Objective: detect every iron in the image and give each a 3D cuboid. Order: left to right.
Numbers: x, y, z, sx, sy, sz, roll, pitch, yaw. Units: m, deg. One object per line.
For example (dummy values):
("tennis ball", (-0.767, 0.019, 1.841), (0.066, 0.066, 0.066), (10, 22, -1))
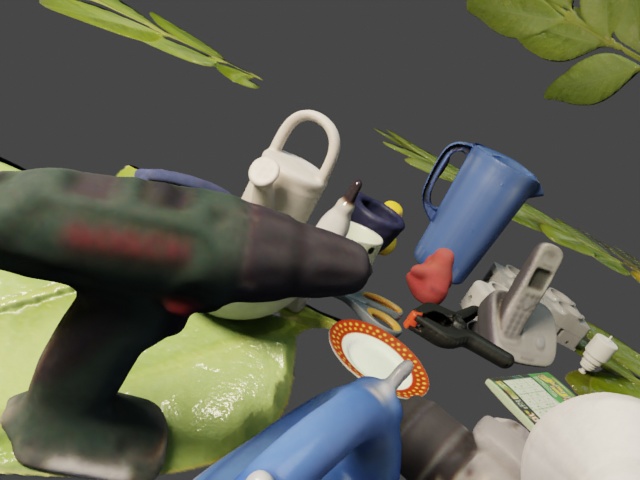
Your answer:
("iron", (-0.023, 0.154, 0.339), (0.118, 0.141, 0.259), (38, 22, 21))

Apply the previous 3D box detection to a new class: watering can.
("watering can", (-0.041, -0.084, 0.789), (0.101, 0.194, 0.173), (27, 21, -5))

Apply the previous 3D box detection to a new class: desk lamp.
("desk lamp", (0.150, 0.208, 0.340), (0.117, 0.213, 0.204), (36, 22, 17))

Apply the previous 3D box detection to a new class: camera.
("camera", (0.131, 0.193, 0.509), (0.136, 0.100, 0.144), (39, 23, 23))

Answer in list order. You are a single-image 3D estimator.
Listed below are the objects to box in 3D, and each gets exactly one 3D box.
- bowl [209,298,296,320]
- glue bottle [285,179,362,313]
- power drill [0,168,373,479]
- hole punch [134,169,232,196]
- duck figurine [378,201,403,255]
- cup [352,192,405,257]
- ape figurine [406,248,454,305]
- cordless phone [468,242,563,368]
("bowl", (-0.100, 0.034, 0.610), (0.168, 0.074, 0.167), (26, 21, -10))
("glue bottle", (0.006, 0.002, 0.681), (0.037, 0.173, 0.078), (31, 21, 5))
("power drill", (-0.107, 0.054, 0.365), (0.230, 0.208, 0.075), (20, 22, -22))
("hole punch", (-0.173, -0.054, 0.692), (0.109, 0.091, 0.101), (16, 24, -31))
("duck figurine", (0.115, -0.031, 1.021), (0.077, 0.086, 0.104), (26, 21, -9))
("cup", (0.067, -0.017, 0.914), (0.092, 0.095, 0.117), (11, 28, -40))
("ape figurine", (0.182, 0.053, 0.907), (0.078, 0.092, 0.076), (24, 21, -14))
("cordless phone", (0.327, 0.097, 0.862), (0.148, 0.185, 0.094), (16, 25, -32))
